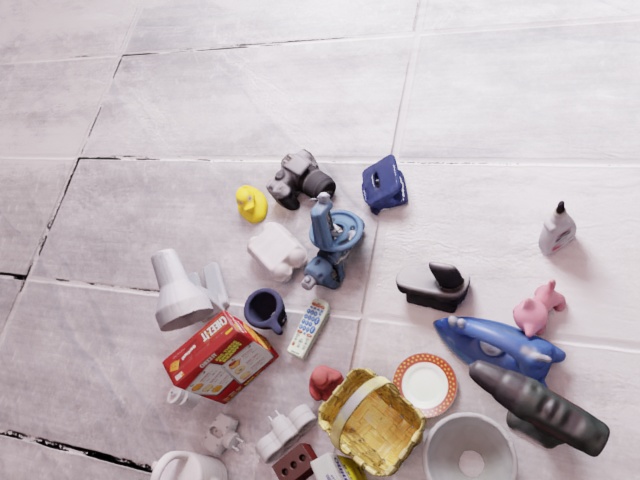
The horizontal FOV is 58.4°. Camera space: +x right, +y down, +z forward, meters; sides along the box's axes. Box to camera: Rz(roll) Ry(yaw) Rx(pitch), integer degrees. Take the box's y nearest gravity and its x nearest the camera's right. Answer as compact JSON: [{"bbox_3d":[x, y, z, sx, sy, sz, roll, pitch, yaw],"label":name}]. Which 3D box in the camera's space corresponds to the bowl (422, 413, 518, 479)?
[{"bbox_3d":[0.273,0.402,1.038,0.167,0.075,0.167,-8,63,16],"label":"bowl"}]

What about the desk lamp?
[{"bbox_3d":[-0.300,0.120,1.299,0.118,0.214,0.203,-26,59,6],"label":"desk lamp"}]

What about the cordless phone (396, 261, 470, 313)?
[{"bbox_3d":[0.220,0.070,1.152,0.147,0.185,0.094,7,68,23],"label":"cordless phone"}]

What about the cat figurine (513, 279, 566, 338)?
[{"bbox_3d":[0.414,0.130,1.093,0.067,0.118,0.128,34,80,30],"label":"cat figurine"}]

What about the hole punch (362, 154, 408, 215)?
[{"bbox_3d":[0.145,-0.129,1.331,0.101,0.091,0.108,-15,61,13],"label":"hole punch"}]

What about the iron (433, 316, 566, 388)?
[{"bbox_3d":[0.321,0.193,1.083,0.257,0.142,0.119,22,75,27],"label":"iron"}]

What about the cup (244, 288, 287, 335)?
[{"bbox_3d":[-0.104,0.173,1.272,0.092,0.095,0.117,-39,59,-1],"label":"cup"}]

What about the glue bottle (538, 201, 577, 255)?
[{"bbox_3d":[0.466,-0.031,1.120,0.078,0.173,0.037,-38,59,0],"label":"glue bottle"}]

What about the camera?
[{"bbox_3d":[-0.041,-0.140,1.397,0.136,0.101,0.143,36,81,30],"label":"camera"}]

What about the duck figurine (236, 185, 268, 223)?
[{"bbox_3d":[-0.182,-0.102,1.438,0.077,0.086,0.104,-26,60,7],"label":"duck figurine"}]

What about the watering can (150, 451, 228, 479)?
[{"bbox_3d":[-0.261,0.469,1.128,0.172,0.194,0.101,-11,62,15],"label":"watering can"}]

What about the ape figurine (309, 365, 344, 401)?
[{"bbox_3d":[0.007,0.289,1.178,0.077,0.092,0.076,-24,60,8],"label":"ape figurine"}]

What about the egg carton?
[{"bbox_3d":[-0.100,0.028,1.355,0.107,0.070,0.150,-45,59,-5],"label":"egg carton"}]

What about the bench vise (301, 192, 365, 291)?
[{"bbox_3d":[0.022,0.005,1.234,0.121,0.220,0.207,3,67,21],"label":"bench vise"}]

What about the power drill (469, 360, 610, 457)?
[{"bbox_3d":[0.367,0.292,0.979,0.228,0.209,0.076,25,76,28],"label":"power drill"}]
